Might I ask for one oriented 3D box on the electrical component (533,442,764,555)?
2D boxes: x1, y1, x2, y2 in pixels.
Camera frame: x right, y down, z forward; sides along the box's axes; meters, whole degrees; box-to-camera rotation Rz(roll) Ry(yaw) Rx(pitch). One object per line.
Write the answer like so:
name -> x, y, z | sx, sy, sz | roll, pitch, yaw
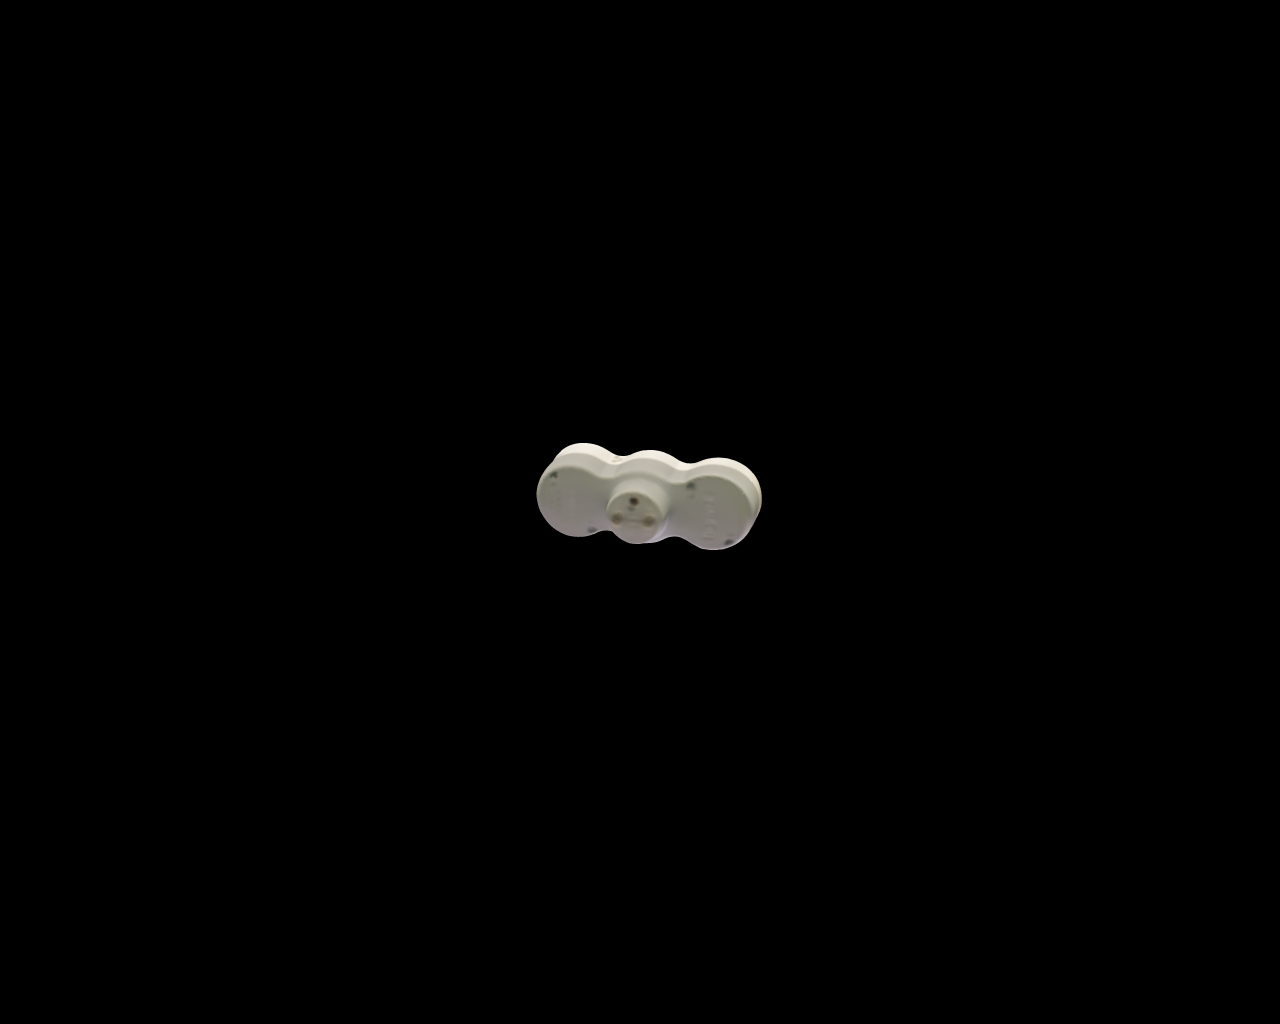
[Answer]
electrical component -> 0.001, -0.003, 0.650 | 0.138, 0.052, 0.074 | 6, 24, 14
